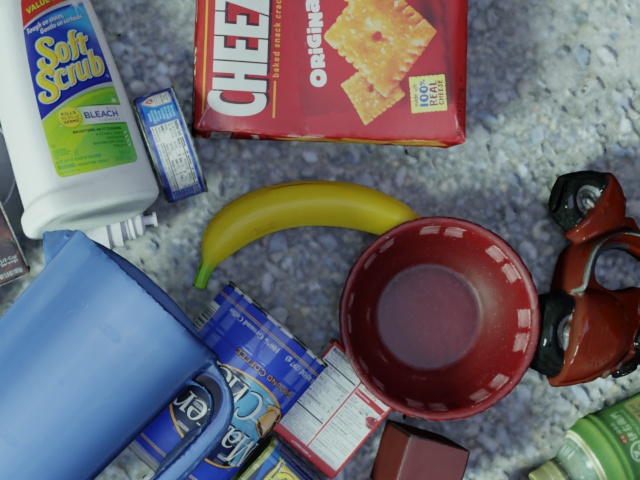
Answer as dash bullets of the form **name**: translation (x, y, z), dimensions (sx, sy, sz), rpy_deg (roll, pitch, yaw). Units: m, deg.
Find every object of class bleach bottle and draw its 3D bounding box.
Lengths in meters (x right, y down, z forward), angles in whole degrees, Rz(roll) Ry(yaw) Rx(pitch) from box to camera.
- **bleach bottle**: translation (-0.205, -0.132, 0.794), dimensions (0.102, 0.068, 0.251), rpy_deg (-14, 78, -36)

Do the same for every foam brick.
- **foam brick**: translation (0.079, 0.180, 0.854), dimensions (0.053, 0.078, 0.051), rpy_deg (18, 86, -9)

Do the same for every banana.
- **banana**: translation (-0.012, -0.015, 0.862), dimensions (0.197, 0.037, 0.069), rpy_deg (-12, 111, -7)

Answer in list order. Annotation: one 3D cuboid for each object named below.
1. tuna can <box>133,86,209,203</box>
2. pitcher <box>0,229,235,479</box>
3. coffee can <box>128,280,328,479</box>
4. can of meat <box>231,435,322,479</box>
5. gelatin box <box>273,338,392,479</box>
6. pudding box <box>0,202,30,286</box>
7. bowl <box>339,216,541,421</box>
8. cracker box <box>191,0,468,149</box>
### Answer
- **tuna can**: translation (-0.115, -0.072, 0.818), dimensions (0.033, 0.086, 0.086), rpy_deg (-19, 93, -7)
- **pitcher**: translation (-0.185, 0.126, 0.718), dimensions (0.242, 0.149, 0.145), rpy_deg (-48, 128, -7)
- **coffee can**: translation (-0.077, 0.116, 0.817), dimensions (0.103, 0.103, 0.140), rpy_deg (42, 84, -7)
- **can of meat**: translation (-0.040, 0.218, 0.847), dimensions (0.084, 0.057, 0.102), rpy_deg (44, 83, -5)
- **gelatin box**: translation (0.010, 0.136, 0.867), dimensions (0.073, 0.030, 0.089), rpy_deg (41, 84, -5)
- **pudding box**: translation (-0.275, 0.005, 0.755), dimensions (0.113, 0.039, 0.090), rpy_deg (-24, 94, -15)
- **bowl**: translation (0.092, 0.063, 0.862), dimensions (0.162, 0.055, 0.162), rpy_deg (0, 87, -5)
- **cracker box**: translation (0.008, -0.159, 0.843), dimensions (0.213, 0.072, 0.164), rpy_deg (2, 90, -8)
